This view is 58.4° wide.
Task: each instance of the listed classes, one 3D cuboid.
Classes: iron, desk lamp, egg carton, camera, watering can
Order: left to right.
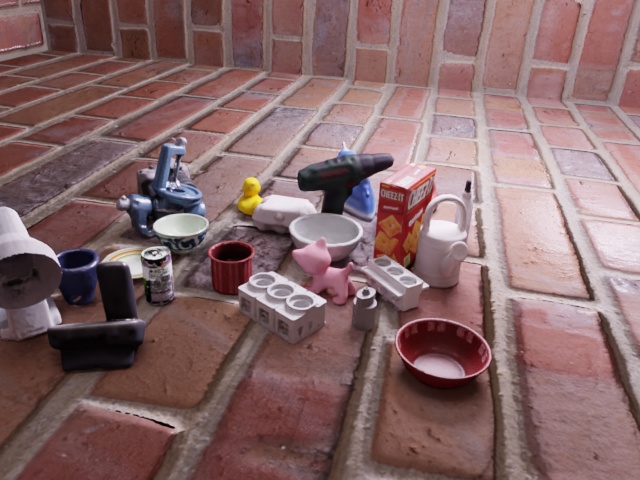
[{"bbox_3d":[-0.513,0.063,0.969,0.118,0.214,0.202,-15,33,-32],"label":"desk lamp"},{"bbox_3d":[-0.399,-0.155,1.526,0.143,0.101,0.136,-16,33,-33],"label":"camera"},{"bbox_3d":[-0.087,-0.060,1.415,0.150,0.069,0.107,9,28,10],"label":"egg carton"},{"bbox_3d":[0.097,-0.167,1.564,0.119,0.141,0.257,-6,29,-18],"label":"iron"},{"bbox_3d":[0.262,-0.001,1.205,0.101,0.194,0.172,-14,32,-29],"label":"watering can"}]

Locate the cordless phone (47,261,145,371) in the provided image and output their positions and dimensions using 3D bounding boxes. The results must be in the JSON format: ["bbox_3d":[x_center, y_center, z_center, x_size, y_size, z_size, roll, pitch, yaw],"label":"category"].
[{"bbox_3d":[-0.363,0.112,0.923,0.148,0.185,0.094,-5,28,-15],"label":"cordless phone"}]

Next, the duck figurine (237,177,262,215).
[{"bbox_3d":[-0.178,-0.119,1.499,0.078,0.086,0.104,-9,30,-22],"label":"duck figurine"}]

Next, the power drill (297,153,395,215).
[{"bbox_3d":[0.059,-0.108,1.372,0.230,0.208,0.075,-3,28,-12],"label":"power drill"}]

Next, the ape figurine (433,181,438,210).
[{"bbox_3d":[0.290,-0.123,1.555,0.076,0.092,0.077,-6,29,-17],"label":"ape figurine"}]

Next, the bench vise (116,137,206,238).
[{"bbox_3d":[-0.363,-0.122,1.337,0.121,0.220,0.208,20,32,29],"label":"bench vise"}]

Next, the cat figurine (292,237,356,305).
[{"bbox_3d":[0.010,0.055,1.151,0.127,0.118,0.067,14,29,20],"label":"cat figurine"}]

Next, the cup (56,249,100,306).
[{"bbox_3d":[-0.465,0.081,1.070,0.091,0.095,0.118,19,31,28],"label":"cup"}]

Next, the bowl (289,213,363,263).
[{"bbox_3d":[0.012,0.005,1.295,0.167,0.075,0.167,3,27,-1],"label":"bowl"}]

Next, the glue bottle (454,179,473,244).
[{"bbox_3d":[0.339,-0.062,1.355,0.037,0.173,0.078,7,28,7],"label":"glue bottle"}]
